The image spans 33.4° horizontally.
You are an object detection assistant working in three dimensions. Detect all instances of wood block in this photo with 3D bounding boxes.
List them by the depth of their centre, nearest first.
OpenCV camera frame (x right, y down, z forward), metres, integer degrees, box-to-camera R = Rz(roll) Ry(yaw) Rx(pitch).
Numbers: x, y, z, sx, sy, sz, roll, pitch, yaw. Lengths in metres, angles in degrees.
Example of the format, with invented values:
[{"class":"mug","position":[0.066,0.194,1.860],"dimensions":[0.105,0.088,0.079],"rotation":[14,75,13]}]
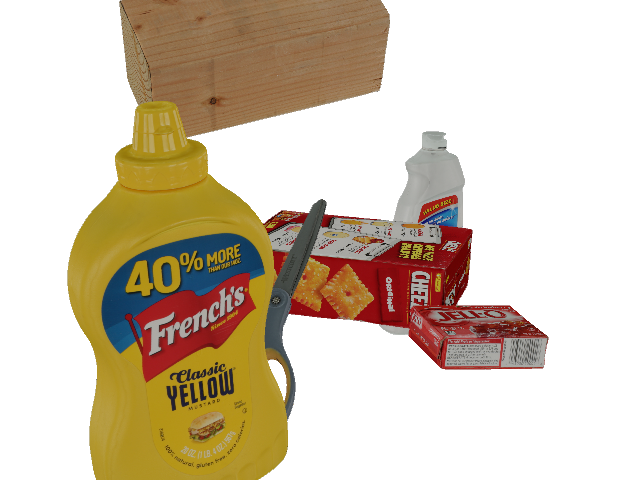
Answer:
[{"class":"wood block","position":[-0.056,-0.163,0.906],"dimensions":[0.205,0.090,0.091],"rotation":[-16,-35,-16]}]

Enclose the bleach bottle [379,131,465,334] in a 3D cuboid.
[{"class":"bleach bottle","position":[0.128,-0.011,1.341],"dimensions":[0.102,0.251,0.068],"rotation":[-3,16,-17]}]

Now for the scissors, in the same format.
[{"class":"scissors","position":[-0.050,0.050,0.742],"dimensions":[0.096,0.201,0.016],"rotation":[0,-37,7]}]

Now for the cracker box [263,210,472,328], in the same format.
[{"class":"cracker box","position":[0.033,0.028,1.071],"dimensions":[0.214,0.072,0.164],"rotation":[6,16,16]}]

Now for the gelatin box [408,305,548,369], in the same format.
[{"class":"gelatin box","position":[0.122,0.074,0.839],"dimensions":[0.089,0.030,0.073],"rotation":[2,15,-15]}]

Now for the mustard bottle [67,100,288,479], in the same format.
[{"class":"mustard bottle","position":[-0.067,0.030,0.501],"dimensions":[0.096,0.192,0.058],"rotation":[-13,23,-23]}]
